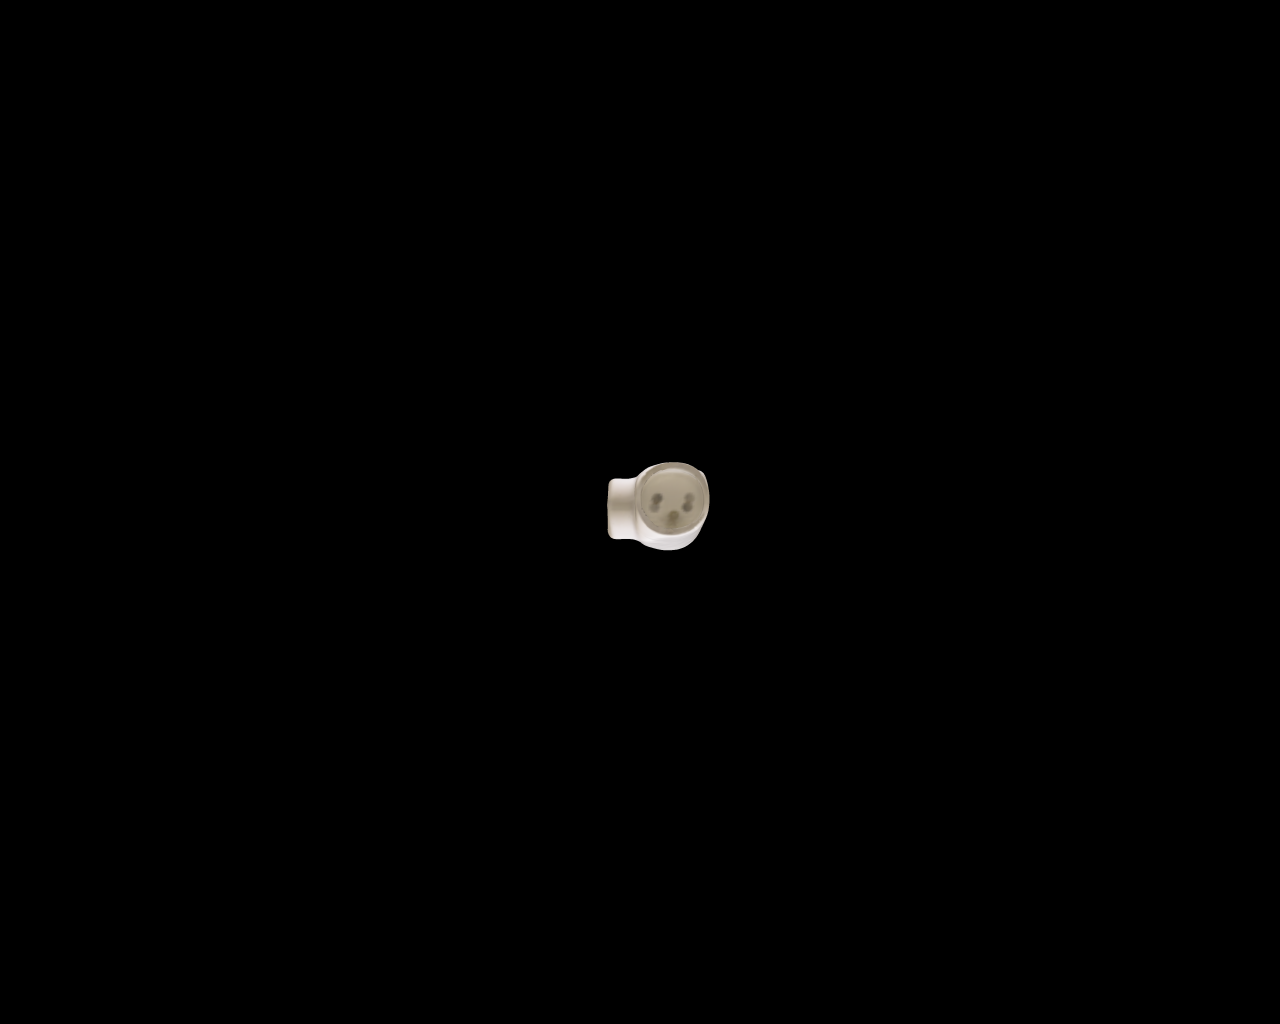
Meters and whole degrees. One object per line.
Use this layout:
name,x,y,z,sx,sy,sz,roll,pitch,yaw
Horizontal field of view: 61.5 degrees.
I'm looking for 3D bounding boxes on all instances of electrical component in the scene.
electrical component,0.001,-0.003,0.650,0.079,0.044,0.077,0,-9,0
